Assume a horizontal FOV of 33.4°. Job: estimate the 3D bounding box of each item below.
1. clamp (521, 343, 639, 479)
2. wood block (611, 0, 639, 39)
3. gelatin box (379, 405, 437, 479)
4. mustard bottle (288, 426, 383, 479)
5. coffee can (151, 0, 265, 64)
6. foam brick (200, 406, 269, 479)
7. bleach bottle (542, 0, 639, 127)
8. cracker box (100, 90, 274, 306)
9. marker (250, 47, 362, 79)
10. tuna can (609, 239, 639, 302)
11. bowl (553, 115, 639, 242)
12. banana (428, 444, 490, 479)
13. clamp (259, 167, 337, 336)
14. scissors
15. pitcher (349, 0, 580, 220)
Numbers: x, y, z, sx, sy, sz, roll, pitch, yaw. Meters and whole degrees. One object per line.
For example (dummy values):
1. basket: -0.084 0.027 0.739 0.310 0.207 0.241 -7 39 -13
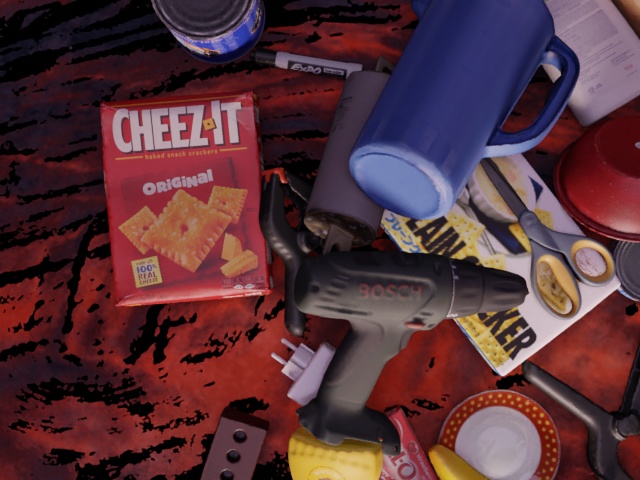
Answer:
1. clamp: 0.308 0.191 1.127 0.164 0.036 0.210 -13 92 -6
2. wood block: 0.371 -0.234 1.100 0.090 0.091 0.206 -36 90 2
3. gelatin box: 0.073 0.232 1.139 0.073 0.030 0.089 -26 90 1
4. mustard bottle: 0.013 0.292 1.115 0.096 0.058 0.192 7 105 18
5. coffee can: -0.111 -0.241 1.085 0.103 0.140 0.103 0 90 1
6. foam brick: -0.090 0.225 1.131 0.053 0.051 0.078 17 90 1
7. bleach bottle: 0.253 -0.249 1.118 0.102 0.068 0.251 -31 87 0
8. cracker box: -0.138 -0.043 1.121 0.164 0.072 0.214 -5 90 1
9. marker: -0.015 -0.189 1.144 0.121 0.020 0.020 10 90 1
10. tuna can: 0.348 0.024 1.130 0.086 0.034 0.086 0 90 1
11. bowl: 0.319 -0.075 1.075 0.162 0.055 0.162 -2 49 2
12. banana: 0.204 0.268 1.115 0.198 0.037 0.069 13 76 0
13. clamp: -0.007 0.001 1.106 0.120 0.039 0.171 -23 102 -40
14. scissors: 0.230 -0.019 1.075 0.096 0.016 0.202 -20 90 -3
15. pitcher: 0.135 -0.136 1.035 0.145 0.149 0.242 47 58 -28
